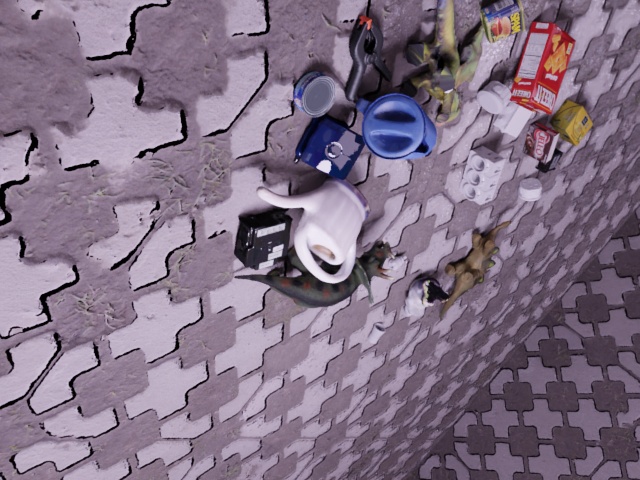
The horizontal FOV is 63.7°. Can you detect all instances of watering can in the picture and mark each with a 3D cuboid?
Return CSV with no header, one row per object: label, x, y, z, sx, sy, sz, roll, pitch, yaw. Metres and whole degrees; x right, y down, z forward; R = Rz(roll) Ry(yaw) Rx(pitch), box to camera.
watering can,0.003,-0.057,1.136,0.341,0.104,0.229,54,53,-38

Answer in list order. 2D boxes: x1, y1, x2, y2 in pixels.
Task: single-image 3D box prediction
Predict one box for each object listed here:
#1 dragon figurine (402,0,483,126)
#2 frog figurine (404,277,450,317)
dragon figurine,0.308,-0.428,1.194,0.247,0.123,0.400,-42,148,-37
frog figurine,0.345,0.197,1.778,0.139,0.123,0.157,-31,177,-33
